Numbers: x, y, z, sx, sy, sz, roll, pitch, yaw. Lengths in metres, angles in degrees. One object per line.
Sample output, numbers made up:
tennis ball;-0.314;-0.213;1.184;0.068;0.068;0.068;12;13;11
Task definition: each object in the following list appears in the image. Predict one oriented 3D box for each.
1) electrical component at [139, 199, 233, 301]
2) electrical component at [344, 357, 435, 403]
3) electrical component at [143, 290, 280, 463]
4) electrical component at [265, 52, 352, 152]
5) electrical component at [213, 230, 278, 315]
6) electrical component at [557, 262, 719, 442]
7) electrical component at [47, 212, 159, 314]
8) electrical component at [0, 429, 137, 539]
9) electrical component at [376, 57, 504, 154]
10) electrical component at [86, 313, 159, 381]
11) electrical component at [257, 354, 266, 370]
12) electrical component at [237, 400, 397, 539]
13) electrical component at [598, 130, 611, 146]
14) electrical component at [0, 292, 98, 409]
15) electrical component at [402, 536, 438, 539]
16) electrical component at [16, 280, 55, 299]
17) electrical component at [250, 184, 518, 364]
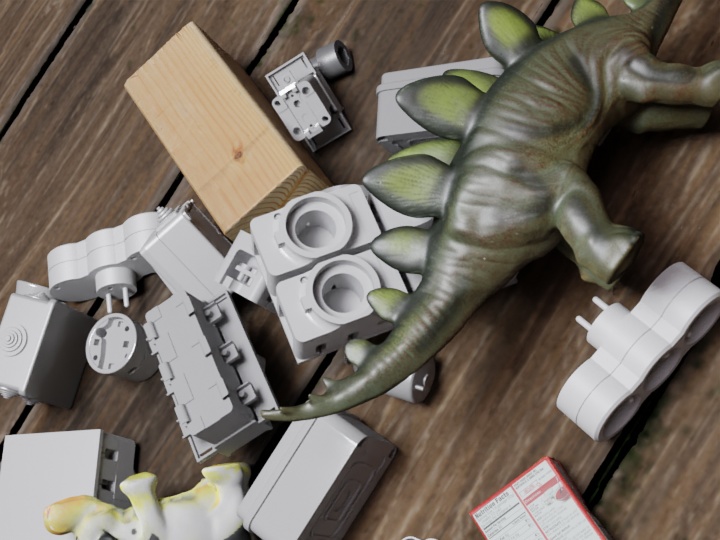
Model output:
electrical component;-0.150;-0.013;0.938;0.061;0.061;0.096;-41;102;8
electrical component;0.023;0.079;0.857;0.078;0.040;0.040;14;79;30
electrical component;-0.124;0.080;0.859;0.079;0.063;0.121;-33;59;9
electrical component;-0.048;-0.146;0.951;0.042;0.063;0.081;-29;104;16
electrical component;-0.070;0.005;0.901;0.050;0.089;0.055;26;85;31
electrical component;0.190;0.049;0.777;0.138;0.052;0.074;-49;59;3
electrical component;-0.228;0.004;1.003;0.138;0.052;0.073;-20;65;19
electrical component;-0.258;0.238;0.930;0.105;0.060;0.186;-7;69;24
electrical component;0.076;-0.128;0.882;0.113;0.078;0.057;-4;74;26
electrical component;-0.211;0.072;0.973;0.055;0.047;0.055;-9;69;24
electrical component;-0.120;0.072;0.928;0.066;0.047;0.076;-4;69;24
electrical component;-0.033;0.164;0.834;0.057;0.078;0.113;32;88;29
electrical component;0.191;-0.131;0.848;0.044;0.044;0.065;35;95;32
electrical component;-0.292;0.074;0.985;0.048;0.099;0.099;12;78;16
electrical component;0.053;0.256;0.769;0.078;0.057;0.113;18;81;31
electrical component;-0.319;0.047;1.041;0.044;0.044;0.065;12;83;29
electrical component;0.021;-0.015;0.825;0.186;0.060;0.105;-20;72;-11
